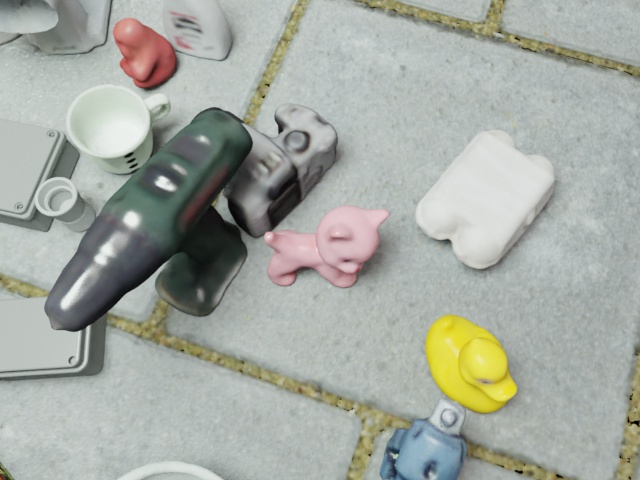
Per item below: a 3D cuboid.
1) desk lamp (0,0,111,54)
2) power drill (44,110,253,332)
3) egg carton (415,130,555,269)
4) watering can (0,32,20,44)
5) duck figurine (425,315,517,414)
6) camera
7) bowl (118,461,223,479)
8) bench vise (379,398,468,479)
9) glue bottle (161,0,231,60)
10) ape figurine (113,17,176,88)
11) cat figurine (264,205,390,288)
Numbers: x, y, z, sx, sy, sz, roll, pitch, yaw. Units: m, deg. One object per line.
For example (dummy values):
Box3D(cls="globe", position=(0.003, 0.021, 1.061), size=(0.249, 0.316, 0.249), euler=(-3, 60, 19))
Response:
Box3D(cls="desk lamp", position=(-0.330, -0.303, 0.643), size=(0.118, 0.213, 0.203), euler=(-1, 70, 1))
Box3D(cls="power drill", position=(-0.135, 0.001, 0.534), size=(0.075, 0.208, 0.230), euler=(26, 73, 10))
Box3D(cls="egg carton", position=(0.180, -0.045, 0.618), size=(0.107, 0.069, 0.150), euler=(37, 75, 13))
Box3D(cls="watering can", position=(-0.425, -0.320, 0.661), size=(0.101, 0.194, 0.172), euler=(-23, 71, -7))
Box3D(cls="duck figurine", position=(0.149, 0.115, 0.553), size=(0.077, 0.086, 0.104), euler=(-32, 73, -10))
Box3D(cls="camera", position=(-0.072, -0.101, 0.626), size=(0.136, 0.101, 0.143), euler=(39, 76, 14))
Box3D(cls="bowl", position=(-0.129, 0.283, 0.505), size=(0.167, 0.075, 0.167), euler=(0, 70, 1))
Box3D(cls="bench vise", position=(0.061, 0.223, 0.445), size=(0.121, 0.220, 0.207), euler=(5, 71, 3))
Box3D(cls="glue bottle", position=(-0.152, -0.276, 0.651), size=(0.078, 0.173, 0.037), euler=(10, 71, 5))
Box3D(cls="ape figurine", position=(-0.215, -0.228, 0.679), size=(0.076, 0.092, 0.078), euler=(-5, 70, 0))
Box3D(cls="cat figurine", position=(0.005, 0.002, 0.579), size=(0.127, 0.118, 0.067), euler=(0, 70, 1))
